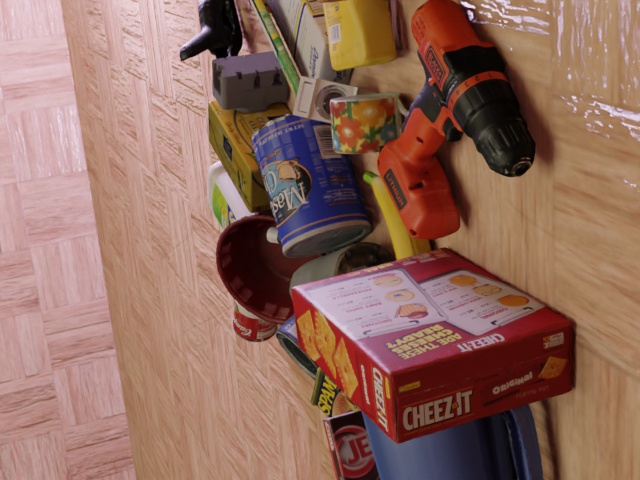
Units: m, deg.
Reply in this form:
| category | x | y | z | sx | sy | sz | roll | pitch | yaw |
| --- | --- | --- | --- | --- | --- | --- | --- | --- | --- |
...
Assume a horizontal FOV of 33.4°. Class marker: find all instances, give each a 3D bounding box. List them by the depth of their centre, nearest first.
| category | x | y | z | sx | sy | sz | roll | pitch | yaw |
| --- | --- | --- | --- | --- | --- | --- | --- | --- | --- |
| marker | -0.008 | 0.002 | 1.265 | 0.121 | 0.020 | 0.020 | 9 | 115 | 30 |

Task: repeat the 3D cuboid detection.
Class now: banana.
| category | x | y | z | sx | sy | sz | roll | pitch | yaw |
| --- | --- | --- | --- | --- | --- | --- | --- | --- | --- |
| banana | 0.090 | 0.015 | 1.069 | 0.070 | 0.037 | 0.198 | 124 | 132 | -77 |

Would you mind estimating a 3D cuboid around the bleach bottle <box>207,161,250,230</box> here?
| category | x | y | z | sx | sy | sz | roll | pitch | yaw |
| --- | --- | --- | --- | --- | --- | --- | --- | --- | --- |
| bleach bottle | -0.087 | -0.001 | 1.512 | 0.103 | 0.068 | 0.251 | 97 | 150 | -44 |

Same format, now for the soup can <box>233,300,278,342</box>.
| category | x | y | z | sx | sy | sz | roll | pitch | yaw |
| --- | --- | --- | --- | --- | --- | --- | --- | --- | --- |
| soup can | -0.091 | 0.092 | 1.567 | 0.102 | 0.068 | 0.068 | 100 | 151 | -44 |

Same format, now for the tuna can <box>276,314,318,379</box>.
| category | x | y | z | sx | sy | sz | roll | pitch | yaw |
| --- | --- | --- | --- | --- | --- | --- | --- | --- | --- |
| tuna can | -0.013 | 0.130 | 1.278 | 0.086 | 0.033 | 0.086 | 43 | 163 | 16 |

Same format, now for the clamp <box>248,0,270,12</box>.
| category | x | y | z | sx | sy | sz | roll | pitch | yaw |
| --- | --- | --- | --- | --- | --- | --- | --- | --- | --- |
| clamp | -0.084 | -0.357 | 1.327 | 0.171 | 0.039 | 0.120 | 58 | 158 | 31 |

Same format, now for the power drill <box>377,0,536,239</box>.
| category | x | y | z | sx | sy | sz | roll | pitch | yaw |
| --- | --- | --- | --- | --- | --- | --- | --- | --- | --- |
| power drill | 0.113 | -0.085 | 0.917 | 0.188 | 0.057 | 0.184 | 109 | 148 | -50 |

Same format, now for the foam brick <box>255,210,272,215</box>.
| category | x | y | z | sx | sy | sz | roll | pitch | yaw |
| --- | --- | --- | --- | --- | --- | --- | --- | --- | --- |
| foam brick | -0.056 | -0.042 | 1.390 | 0.078 | 0.053 | 0.051 | 110 | 166 | -54 |

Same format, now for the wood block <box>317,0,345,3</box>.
| category | x | y | z | sx | sy | sz | roll | pitch | yaw |
| --- | --- | --- | --- | --- | --- | --- | --- | --- | --- |
| wood block | 0.068 | -0.259 | 0.888 | 0.206 | 0.090 | 0.091 | -168 | 67 | -69 |

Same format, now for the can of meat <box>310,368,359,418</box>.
| category | x | y | z | sx | sy | sz | roll | pitch | yaw |
| --- | --- | --- | --- | --- | --- | --- | --- | --- | --- |
| can of meat | 0.041 | 0.181 | 1.233 | 0.084 | 0.057 | 0.102 | 41 | 145 | 23 |

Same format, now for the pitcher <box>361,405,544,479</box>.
| category | x | y | z | sx | sy | sz | roll | pitch | yaw |
| --- | --- | --- | --- | --- | --- | --- | --- | --- | --- |
| pitcher | 0.127 | 0.230 | 0.974 | 0.149 | 0.145 | 0.243 | -87 | -16 | -83 |

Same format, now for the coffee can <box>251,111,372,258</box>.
| category | x | y | z | sx | sy | sz | roll | pitch | yaw |
| --- | --- | --- | --- | --- | --- | --- | --- | --- | --- |
| coffee can | -0.010 | -0.062 | 1.198 | 0.103 | 0.102 | 0.140 | 132 | 124 | -67 |

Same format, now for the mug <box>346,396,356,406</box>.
| category | x | y | z | sx | sy | sz | roll | pitch | yaw |
| --- | --- | --- | --- | --- | --- | --- | --- | --- | --- |
| mug | 0.050 | 0.128 | 1.149 | 0.117 | 0.093 | 0.081 | -10 | 98 | 42 |

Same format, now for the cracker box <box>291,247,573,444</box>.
| category | x | y | z | sx | sy | sz | roll | pitch | yaw |
| --- | --- | --- | --- | --- | --- | --- | --- | --- | --- |
| cracker box | 0.089 | 0.083 | 0.918 | 0.214 | 0.164 | 0.072 | -143 | 43 | -62 |

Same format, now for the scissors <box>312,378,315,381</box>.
| category | x | y | z | sx | sy | sz | roll | pitch | yaw |
| --- | --- | --- | --- | --- | --- | --- | --- | --- | --- |
| scissors | 0.016 | 0.172 | 1.393 | 0.202 | 0.016 | 0.096 | -142 | 44 | -61 |

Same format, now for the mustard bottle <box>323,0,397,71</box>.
| category | x | y | z | sx | sy | sz | roll | pitch | yaw |
| --- | --- | --- | --- | --- | --- | --- | --- | --- | --- |
| mustard bottle | 0.029 | -0.264 | 1.037 | 0.096 | 0.058 | 0.191 | -163 | 63 | -73 |

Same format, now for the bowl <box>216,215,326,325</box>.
| category | x | y | z | sx | sy | sz | roll | pitch | yaw |
| --- | --- | --- | --- | --- | --- | --- | --- | --- | --- |
| bowl | -0.050 | 0.027 | 1.360 | 0.162 | 0.055 | 0.162 | 13 | 124 | 19 |

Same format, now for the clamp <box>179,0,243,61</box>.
| category | x | y | z | sx | sy | sz | roll | pitch | yaw |
| --- | --- | --- | --- | --- | --- | --- | --- | --- | --- |
| clamp | -0.131 | -0.259 | 1.442 | 0.164 | 0.036 | 0.210 | 57 | -154 | -43 |

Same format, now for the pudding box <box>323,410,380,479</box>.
| category | x | y | z | sx | sy | sz | roll | pitch | yaw |
| --- | --- | --- | --- | --- | --- | --- | --- | --- | --- |
| pudding box | 0.067 | 0.221 | 1.134 | 0.039 | 0.113 | 0.090 | 148 | 109 | -73 |

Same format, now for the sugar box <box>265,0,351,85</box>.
| category | x | y | z | sx | sy | sz | roll | pitch | yaw |
| --- | --- | --- | --- | --- | --- | --- | --- | --- | --- |
| sugar box | -0.014 | -0.250 | 1.185 | 0.093 | 0.048 | 0.176 | 105 | 144 | -56 |
